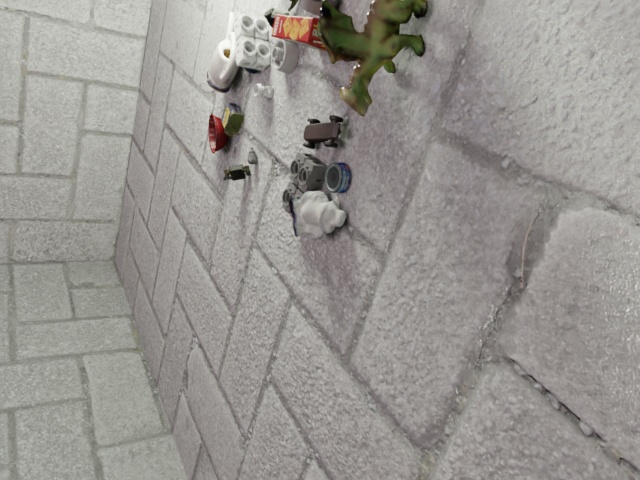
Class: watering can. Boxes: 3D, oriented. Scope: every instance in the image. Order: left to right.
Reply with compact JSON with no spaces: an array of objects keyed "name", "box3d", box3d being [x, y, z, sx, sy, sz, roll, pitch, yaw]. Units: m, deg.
[{"name":"watering can","box3d":[-0.371,-0.731,2.039,0.220,0.104,0.356,-52,35,43]}]

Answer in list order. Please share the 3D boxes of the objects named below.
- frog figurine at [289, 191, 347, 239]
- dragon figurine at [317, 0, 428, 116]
[{"name":"frog figurine","box3d":[0.004,-0.073,1.450,0.159,0.121,0.139,-5,73,21]},{"name":"dragon figurine","box3d":[0.106,-0.484,1.141,0.123,0.244,0.405,23,120,55]}]
